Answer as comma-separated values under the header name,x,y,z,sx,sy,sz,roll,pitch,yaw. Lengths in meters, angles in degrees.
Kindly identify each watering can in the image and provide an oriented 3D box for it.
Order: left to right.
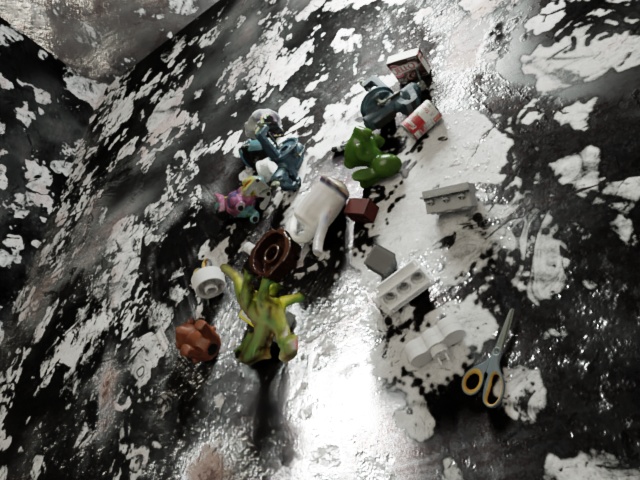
name,x,y,z,sx,sy,sz,roll,pitch,yaw
watering can,0.005,-0.075,1.481,0.224,0.103,0.351,-52,23,2

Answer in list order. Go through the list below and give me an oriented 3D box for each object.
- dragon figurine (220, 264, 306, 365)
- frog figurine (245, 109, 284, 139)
name,x,y,z,sx,sy,sz,roll,pitch,yaw
dragon figurine,-0.183,0.214,1.406,0.412,0.121,0.244,12,79,45
frog figurine,-0.227,-0.445,1.980,0.138,0.121,0.161,-27,25,-22
